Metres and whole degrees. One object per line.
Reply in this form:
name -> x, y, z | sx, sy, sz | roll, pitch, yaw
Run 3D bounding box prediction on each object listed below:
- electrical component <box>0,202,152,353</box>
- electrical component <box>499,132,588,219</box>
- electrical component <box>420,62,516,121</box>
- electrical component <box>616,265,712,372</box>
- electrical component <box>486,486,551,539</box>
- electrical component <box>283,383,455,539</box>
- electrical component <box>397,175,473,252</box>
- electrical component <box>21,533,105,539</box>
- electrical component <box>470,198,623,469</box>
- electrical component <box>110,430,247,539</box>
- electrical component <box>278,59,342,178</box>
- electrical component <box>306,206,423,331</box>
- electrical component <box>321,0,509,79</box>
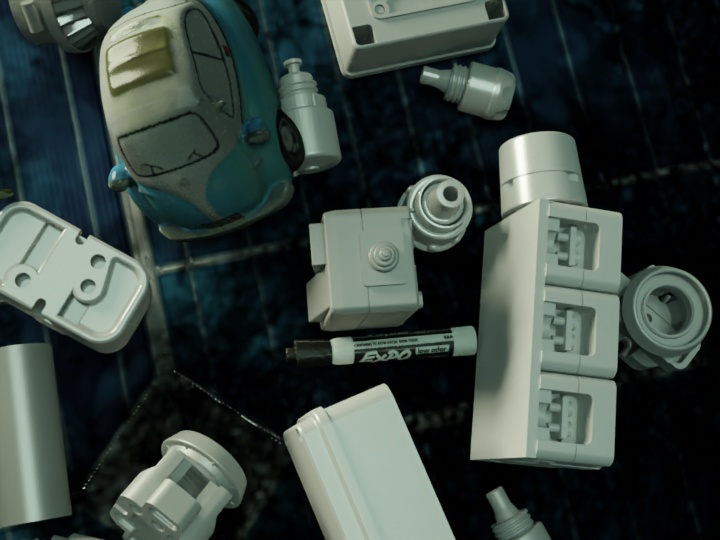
electrical component -> -0.174, 0.007, 0.638 | 0.095, 0.059, 0.053 | 29, 76, -2
electrical component -> 0.117, -0.059, 0.698 | 0.055, 0.055, 0.047 | -2, 75, -9
electrical component -> 0.070, -0.122, 0.714 | 0.061, 0.035, 0.035 | 15, 77, -3
electrical component -> 0.188, 0.029, 0.688 | 0.078, 0.057, 0.058 | 41, 76, 1
electrical component -> 0.097, 0.162, 0.659 | 0.035, 0.035, 0.061 | -26, 82, -13
electrical component -> 0.004, 0.131, 0.630 | 0.057, 0.078, 0.113 | -22, 82, -15
electrical component -> 0.051, -0.040, 0.680 | 0.048, 0.062, 0.048 | 2, 78, -8
electrical component -> -0.169, 0.170, 0.615 | 0.078, 0.040, 0.040 | 14, 77, -5
electrical component -> 0.116, 0.043, 0.656 | 0.062, 0.089, 0.150 | 8, 77, -13
electrical component -> -0.102, 0.130, 0.619 | 0.058, 0.078, 0.057 | 39, 54, 1
electrical component -> -0.037, -0.097, 0.690 | 0.040, 0.040, 0.078 | -9, 79, -10
electrical component -> 0.000, 0.000, 0.646 | 0.061, 0.096, 0.061 | -4, 80, -7
electrical component -> 0.029, -0.193, 0.711 | 0.109, 0.056, 0.108 | -14, 81, -11
